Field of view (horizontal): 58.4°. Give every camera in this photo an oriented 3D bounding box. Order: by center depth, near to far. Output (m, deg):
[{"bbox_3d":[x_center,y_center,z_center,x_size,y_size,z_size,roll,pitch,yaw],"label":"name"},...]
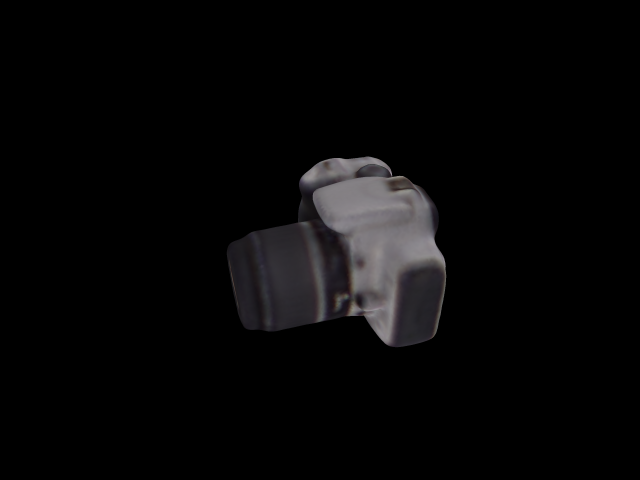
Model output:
[{"bbox_3d":[0.004,0.001,0.400,0.137,0.101,0.143,-11,39,-13],"label":"camera"}]
